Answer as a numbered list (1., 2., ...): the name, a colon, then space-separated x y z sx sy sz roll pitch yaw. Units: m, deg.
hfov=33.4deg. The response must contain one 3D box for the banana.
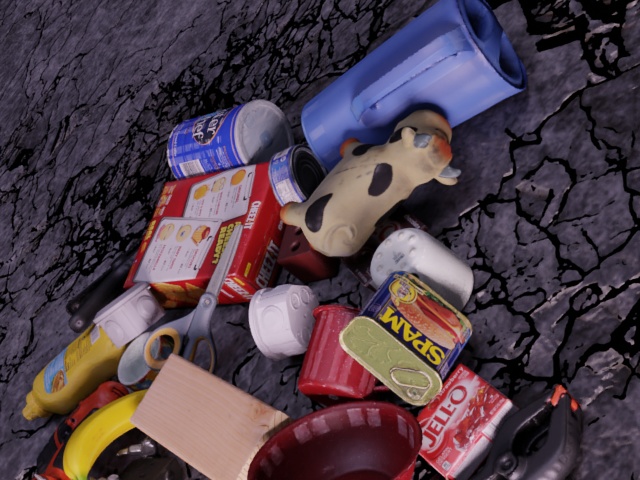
1. banana: -0.220 0.210 1.180 0.197 0.070 0.037 -40 -17 -47

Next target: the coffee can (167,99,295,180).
1. coffee can: -0.118 -0.121 1.405 0.141 0.102 0.102 -9 52 42

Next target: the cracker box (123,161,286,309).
1. cracker box: -0.132 -0.002 1.339 0.214 0.072 0.164 -7 55 42

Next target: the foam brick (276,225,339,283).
1. foam brick: -0.008 0.002 1.221 0.053 0.051 0.078 -16 48 38

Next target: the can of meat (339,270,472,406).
1. can of meat: 0.082 0.088 0.986 0.083 0.102 0.058 -48 -3 -44

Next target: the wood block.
1. wood block: -0.096 0.200 1.103 0.206 0.090 0.090 17 71 51

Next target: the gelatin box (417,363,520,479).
1. gelatin box: 0.125 0.164 0.952 0.089 0.030 0.073 -50 35 -3

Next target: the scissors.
1. scissors: -0.147 0.074 1.219 0.096 0.016 0.202 9 94 7

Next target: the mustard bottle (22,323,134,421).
1. mustard bottle: -0.315 0.171 1.384 0.192 0.058 0.096 -40 32 13

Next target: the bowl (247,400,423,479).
1. bowl: 0.019 0.210 0.943 0.162 0.055 0.162 -17 22 7

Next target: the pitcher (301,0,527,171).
1. pitcher: 0.094 -0.166 1.193 0.243 0.149 0.145 -31 40 28

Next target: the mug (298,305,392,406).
1. mug: 0.037 0.120 1.043 0.117 0.093 0.081 4 64 29

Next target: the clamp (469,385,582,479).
1. clamp: 0.165 0.200 0.871 0.171 0.039 0.120 -51 37 -3

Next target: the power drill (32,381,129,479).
1. power drill: -0.304 0.265 1.228 0.185 0.057 0.187 -47 11 31

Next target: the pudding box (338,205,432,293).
1. pudding box: 0.066 0.003 1.152 0.090 0.039 0.114 -46 36 3

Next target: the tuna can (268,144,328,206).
1. tuna can: -0.022 -0.070 1.272 0.034 0.086 0.086 -22 44 30

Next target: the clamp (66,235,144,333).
1. clamp: -0.265 0.044 1.436 0.210 0.036 0.165 -43 14 -1
